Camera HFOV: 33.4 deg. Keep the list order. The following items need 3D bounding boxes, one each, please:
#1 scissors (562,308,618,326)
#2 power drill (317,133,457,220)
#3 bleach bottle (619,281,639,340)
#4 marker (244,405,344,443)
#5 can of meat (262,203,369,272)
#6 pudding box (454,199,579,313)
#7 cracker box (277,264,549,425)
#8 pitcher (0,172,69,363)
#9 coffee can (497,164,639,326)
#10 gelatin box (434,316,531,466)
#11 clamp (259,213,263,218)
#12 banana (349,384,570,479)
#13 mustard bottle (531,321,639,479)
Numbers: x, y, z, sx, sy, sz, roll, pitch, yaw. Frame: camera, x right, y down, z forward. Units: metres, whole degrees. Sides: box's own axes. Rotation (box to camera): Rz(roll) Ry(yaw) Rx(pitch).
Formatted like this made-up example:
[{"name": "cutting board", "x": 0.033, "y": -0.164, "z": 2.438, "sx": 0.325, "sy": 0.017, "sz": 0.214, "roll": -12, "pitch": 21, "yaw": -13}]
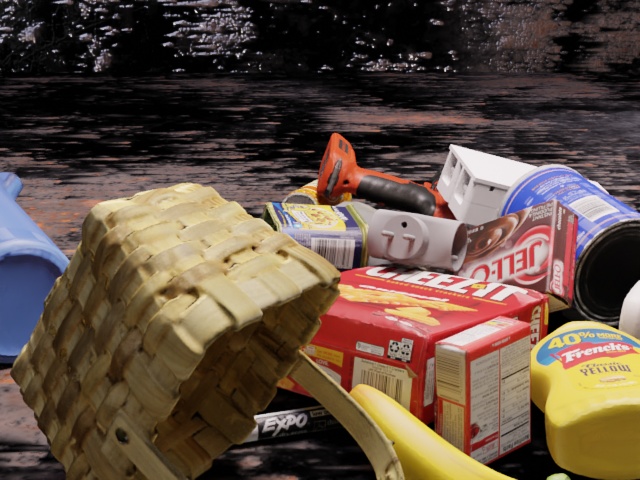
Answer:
[{"name": "scissors", "x": 0.325, "y": 0.062, "z": 0.985, "sx": 0.202, "sy": 0.016, "sz": 0.096, "roll": 2, "pitch": 21, "yaw": 9}, {"name": "power drill", "x": 0.093, "y": -0.069, "z": 1.282, "sx": 0.187, "sy": 0.057, "sz": 0.184, "roll": 18, "pitch": 20, "yaw": -3}, {"name": "bleach bottle", "x": 0.368, "y": 0.085, "z": 0.828, "sx": 0.251, "sy": 0.068, "sz": 0.102, "roll": 12, "pitch": 20, "yaw": 28}, {"name": "marker", "x": -0.028, "y": 0.129, "z": 0.744, "sx": 0.121, "sy": 0.020, "sz": 0.020, "roll": -5, "pitch": 17, "yaw": -19}, {"name": "can of meat", "x": -0.006, "y": 0.001, "z": 0.974, "sx": 0.084, "sy": 0.057, "sz": 0.102, "roll": 3, "pitch": 17, "yaw": -11}, {"name": "pudding box", "x": 0.166, "y": 0.024, "z": 0.921, "sx": 0.039, "sy": 0.090, "sz": 0.114, "roll": 30, "pitch": -33, "yaw": -29}, {"name": "cracker box", "x": 0.058, "y": 0.070, "z": 0.815, "sx": 0.164, "sy": 0.072, "sz": 0.213, "roll": 11, "pitch": 11, "yaw": 33}, {"name": "pitcher", "x": -0.313, "y": 0.025, "z": 0.947, "sx": 0.144, "sy": 0.149, "sz": 0.243, "roll": 8, "pitch": 12, "yaw": -35}, {"name": "coffee can", "x": 0.239, "y": 0.002, "z": 0.976, "sx": 0.102, "sy": 0.103, "sz": 0.140, "roll": -5, "pitch": 25, "yaw": -18}, {"name": "gelatin box", "x": 0.108, "y": 0.103, "z": 0.709, "sx": 0.030, "sy": 0.089, "sz": 0.073, "roll": 11, "pitch": 19, "yaw": 43}, {"name": "clamp", "x": -0.065, "y": 0.003, "z": 1.159, "sx": 0.171, "sy": 0.039, "sz": 0.120, "roll": -14, "pitch": 19, "yaw": -41}, {"name": "banana", "x": 0.085, "y": 0.136, "z": 0.629, "sx": 0.037, "sy": 0.069, "sz": 0.198, "roll": -20, "pitch": 17, "yaw": -30}, {"name": "mustard bottle", "x": 0.199, "y": 0.103, "z": 0.766, "sx": 0.096, "sy": 0.058, "sz": 0.191, "roll": -7, "pitch": 15, "yaw": 4}]
